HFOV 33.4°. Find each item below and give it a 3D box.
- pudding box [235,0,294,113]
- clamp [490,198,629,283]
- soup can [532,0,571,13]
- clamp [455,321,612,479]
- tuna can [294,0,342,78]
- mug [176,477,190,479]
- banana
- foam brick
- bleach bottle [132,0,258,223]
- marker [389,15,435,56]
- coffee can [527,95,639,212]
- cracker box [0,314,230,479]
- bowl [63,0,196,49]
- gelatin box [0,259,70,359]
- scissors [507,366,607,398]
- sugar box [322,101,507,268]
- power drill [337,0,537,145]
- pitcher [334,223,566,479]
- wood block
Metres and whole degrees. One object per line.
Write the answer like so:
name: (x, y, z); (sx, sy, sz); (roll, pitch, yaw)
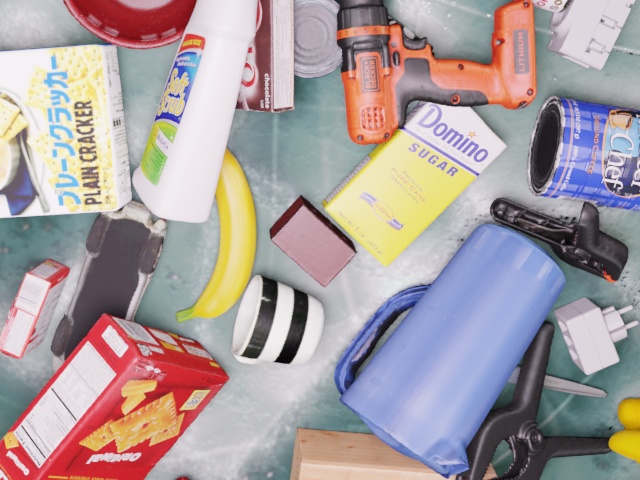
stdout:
pudding box: (-0.068, -0.183, 1.035); (0.090, 0.039, 0.113); (10, 108, 40)
clamp: (0.266, -0.001, 1.079); (0.171, 0.120, 0.039); (25, 82, -32)
soup can: (0.198, -0.268, 1.043); (0.102, 0.068, 0.068); (16, 101, -7)
clamp: (0.220, 0.210, 1.109); (0.209, 0.036, 0.164); (-44, 104, -28)
tuna can: (-0.011, -0.204, 1.061); (0.086, 0.034, 0.086); (-1, 102, -4)
mug: (-0.151, 0.313, 1.144); (0.081, 0.093, 0.117); (45, 132, -7)
banana: (-0.099, 0.000, 1.098); (0.069, 0.037, 0.198); (10, 101, -8)
foam brick: (-0.007, 0.001, 1.096); (0.078, 0.053, 0.051); (42, 96, -12)
bleach bottle: (-0.111, -0.148, 1.009); (0.068, 0.103, 0.251); (7, 114, -28)
marker: (0.065, -0.218, 1.070); (0.121, 0.020, 0.020); (34, 98, -10)
coffee can: (0.292, -0.084, 1.073); (0.140, 0.103, 0.103); (8, 102, -5)
cracker box: (-0.213, 0.187, 1.066); (0.072, 0.164, 0.214); (43, 97, 30)
bowl: (-0.172, -0.266, 1.025); (0.162, 0.055, 0.162); (-1, 102, -4)
gelatin box: (-0.290, 0.069, 1.081); (0.030, 0.073, 0.089); (24, 100, -1)
scissors: (0.215, 0.129, 1.158); (0.201, 0.016, 0.096); (-1, 103, -4)
sugar box: (0.096, -0.067, 1.092); (0.093, 0.048, 0.176); (43, 97, -11)
power drill: (0.110, -0.189, 1.027); (0.187, 0.057, 0.184); (-4, 97, -2)
pitcher: (0.131, 0.103, 1.080); (0.149, 0.145, 0.242); (36, 82, -2)
wood block: (0.074, 0.267, 1.141); (0.206, 0.090, 0.091); (6, 103, -5)
